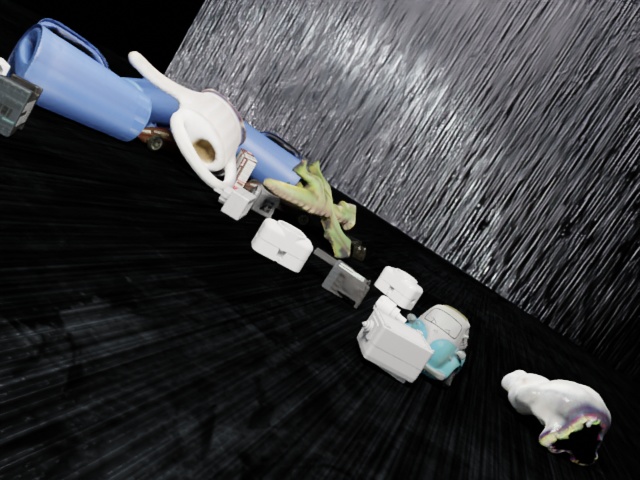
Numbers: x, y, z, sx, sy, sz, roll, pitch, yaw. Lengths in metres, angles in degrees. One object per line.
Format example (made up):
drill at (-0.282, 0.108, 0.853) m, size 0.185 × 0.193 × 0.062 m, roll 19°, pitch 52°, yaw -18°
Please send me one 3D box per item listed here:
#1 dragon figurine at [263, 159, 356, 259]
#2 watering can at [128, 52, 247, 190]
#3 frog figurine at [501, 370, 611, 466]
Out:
dragon figurine at (0.004, -0.062, 1.227) m, size 0.243 × 0.121 × 0.414 m, roll 53°, pitch 22°, yaw 2°
watering can at (-0.270, -0.273, 1.134) m, size 0.342 × 0.103 × 0.229 m, roll 62°, pitch 24°, yaw -24°
frog figurine at (0.378, 0.259, 0.833) m, size 0.137 × 0.120 × 0.163 m, roll 9°, pitch 27°, yaw -14°
